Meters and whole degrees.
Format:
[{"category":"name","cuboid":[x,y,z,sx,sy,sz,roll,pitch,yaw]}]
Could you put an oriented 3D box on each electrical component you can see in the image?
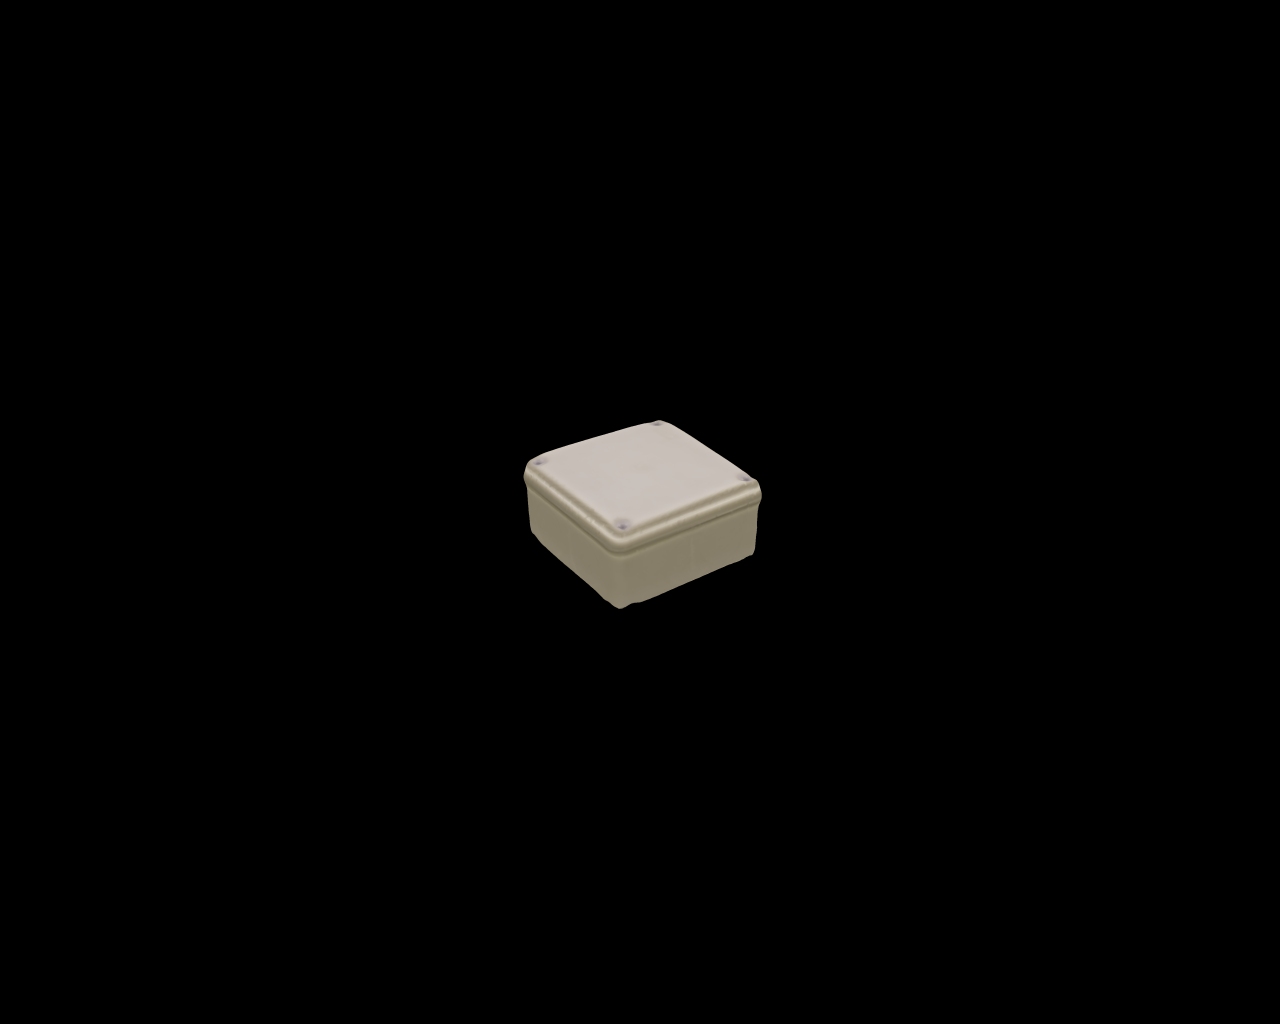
[{"category":"electrical component","cuboid":[0.001,-0.003,0.650,0.109,0.056,0.109,-20,36,-29]}]
